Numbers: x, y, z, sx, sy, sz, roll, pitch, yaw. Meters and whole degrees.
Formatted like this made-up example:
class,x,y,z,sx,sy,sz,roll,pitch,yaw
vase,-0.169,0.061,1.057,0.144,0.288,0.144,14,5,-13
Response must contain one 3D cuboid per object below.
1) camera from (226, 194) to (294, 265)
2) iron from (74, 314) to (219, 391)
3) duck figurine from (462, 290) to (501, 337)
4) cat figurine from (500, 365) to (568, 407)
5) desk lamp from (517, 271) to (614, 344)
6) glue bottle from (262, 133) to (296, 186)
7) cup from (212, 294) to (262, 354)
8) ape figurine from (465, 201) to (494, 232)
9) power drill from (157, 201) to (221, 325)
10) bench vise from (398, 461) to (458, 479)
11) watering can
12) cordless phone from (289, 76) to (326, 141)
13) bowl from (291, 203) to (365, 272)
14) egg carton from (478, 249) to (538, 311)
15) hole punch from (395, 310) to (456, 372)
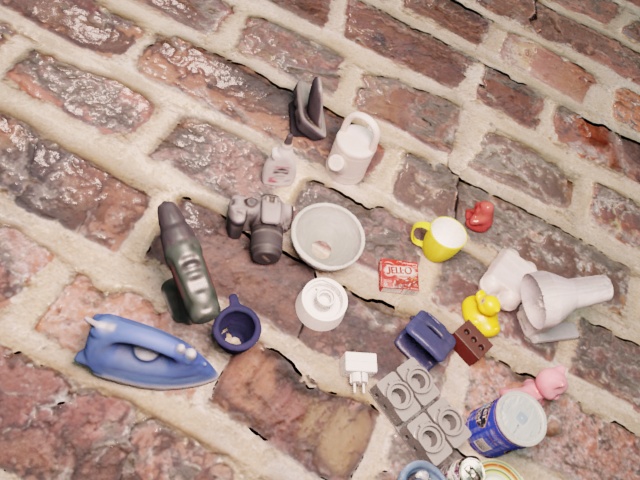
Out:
class,x,y,z,sx,sy,sz,roll,pitch,yaw
camera,-0.129,-0.025,1.234,0.143,0.100,0.137,6,60,-12
iron,-0.304,0.197,1.037,0.258,0.141,0.118,16,58,-6
duck figurine,0.370,0.159,1.271,0.078,0.086,0.104,-19,67,-23
cat figurine,0.457,0.310,1.190,0.128,0.117,0.067,-15,66,-22
desk lamp,0.515,0.141,1.245,0.203,0.213,0.118,-3,62,-16
glue bottle,-0.084,-0.183,1.293,0.078,0.173,0.037,-1,61,-15
cup,-0.167,0.173,1.115,0.092,0.095,0.117,-4,62,-17
ape figurine,0.395,-0.064,1.401,0.078,0.092,0.076,-33,74,-28
power drill,-0.257,0.067,1.084,0.076,0.208,0.229,-20,68,-24
bench vise,0.154,0.449,0.970,0.208,0.219,0.121,-15,66,-22
watering can,0.081,-0.217,1.344,0.101,0.194,0.173,18,58,-4
cordless phone,-0.016,-0.348,1.397,0.094,0.185,0.147,-2,62,-16
bowl,0.012,0.005,1.270,0.167,0.074,0.167,7,60,-11
egg carton,0.439,0.093,1.337,0.107,0.069,0.150,38,59,8
hole punch,0.227,0.204,1.205,0.108,0.091,0.101,43,60,11
